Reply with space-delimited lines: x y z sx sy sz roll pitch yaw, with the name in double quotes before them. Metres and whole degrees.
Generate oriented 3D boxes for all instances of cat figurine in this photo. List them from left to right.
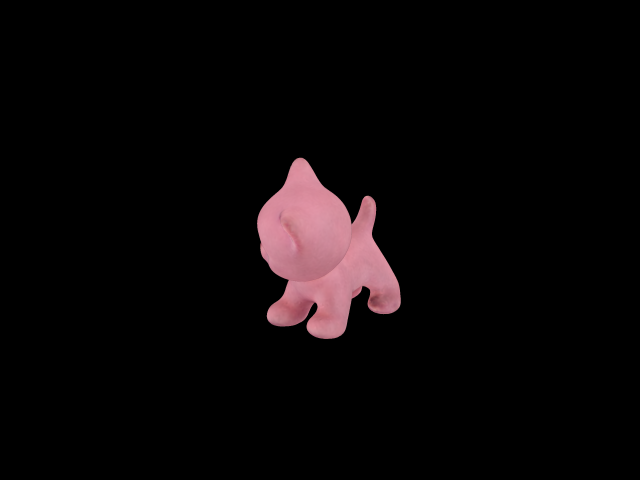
"cat figurine" 0.004 0.001 0.400 0.067 0.118 0.128 11 17 38
